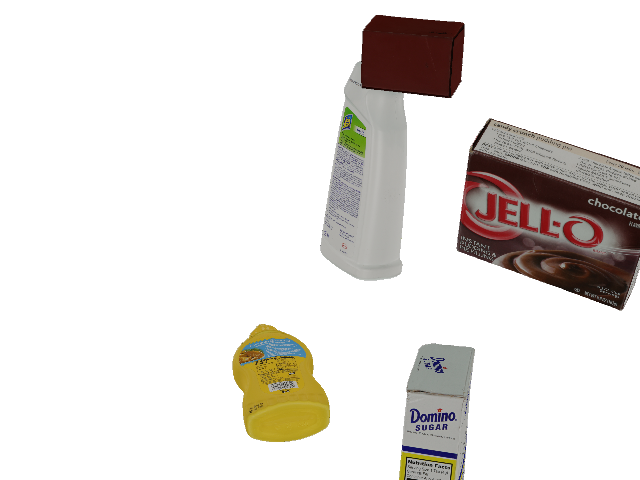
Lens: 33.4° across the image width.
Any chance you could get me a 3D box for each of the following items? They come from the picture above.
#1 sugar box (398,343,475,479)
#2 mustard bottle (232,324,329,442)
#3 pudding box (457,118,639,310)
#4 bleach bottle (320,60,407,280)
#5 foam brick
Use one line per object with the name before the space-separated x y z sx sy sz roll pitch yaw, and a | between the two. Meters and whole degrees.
sugar box | 0.077 0.169 0.744 0.048 0.176 0.093 4 15 11
mustard bottle | -0.054 0.157 1.260 0.096 0.058 0.192 -8 30 -9
pudding box | 0.142 -0.016 0.643 0.114 0.039 0.090 19 -37 17
bleach bottle | 0.057 -0.090 1.157 0.067 0.251 0.103 -6 24 -33
foam brick | 0.076 -0.153 0.887 0.078 0.051 0.053 9 28 15
